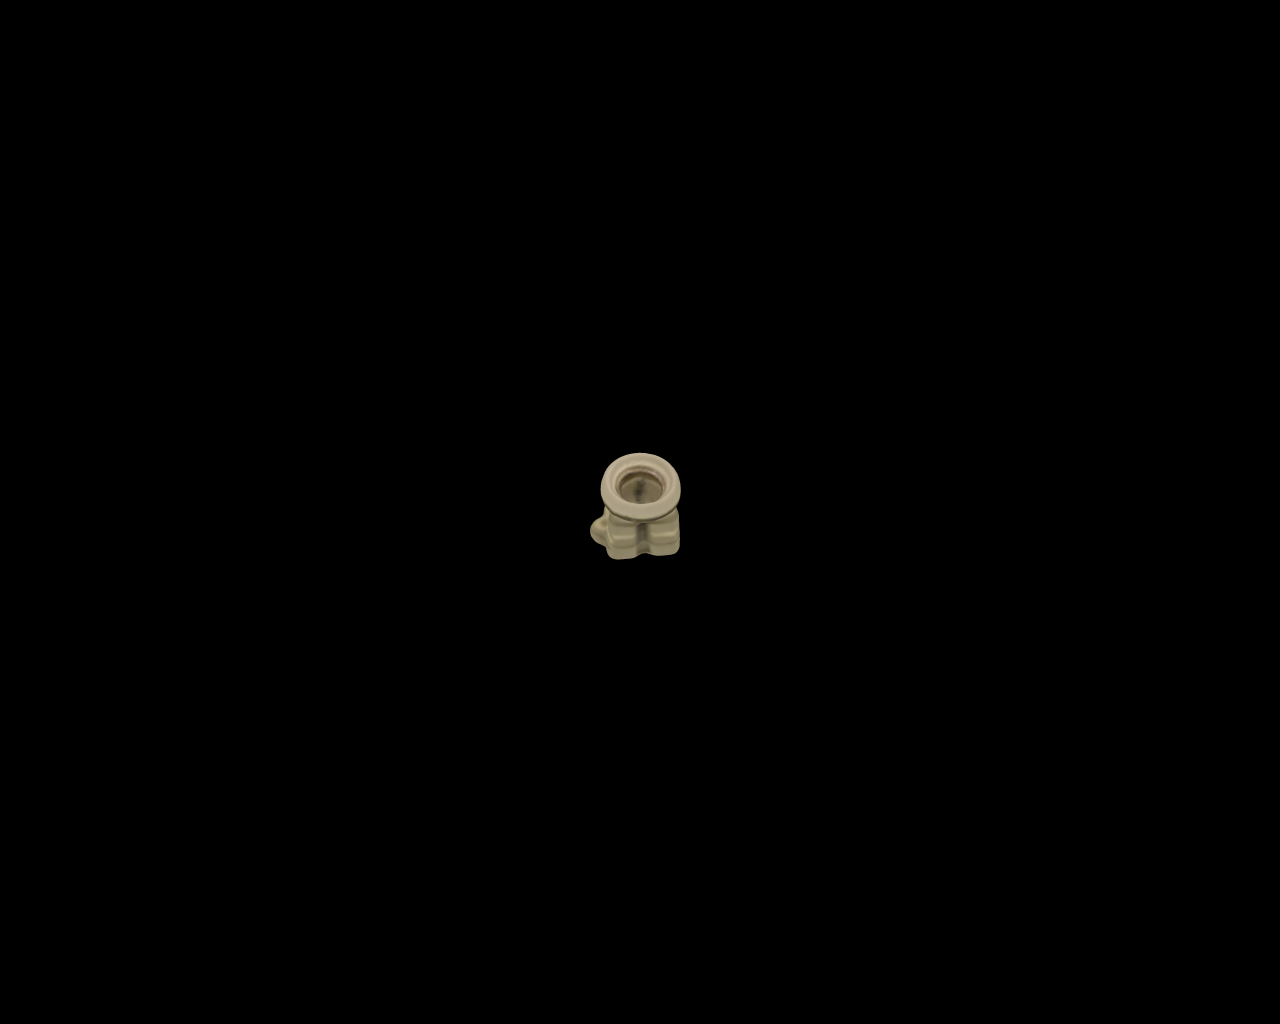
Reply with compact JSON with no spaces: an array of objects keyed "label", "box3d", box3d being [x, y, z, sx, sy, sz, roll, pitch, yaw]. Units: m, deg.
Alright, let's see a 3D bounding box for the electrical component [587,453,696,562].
[{"label":"electrical component","box3d":[0.001,-0.003,0.650,0.066,0.048,0.055,-5,-37,-4]}]
